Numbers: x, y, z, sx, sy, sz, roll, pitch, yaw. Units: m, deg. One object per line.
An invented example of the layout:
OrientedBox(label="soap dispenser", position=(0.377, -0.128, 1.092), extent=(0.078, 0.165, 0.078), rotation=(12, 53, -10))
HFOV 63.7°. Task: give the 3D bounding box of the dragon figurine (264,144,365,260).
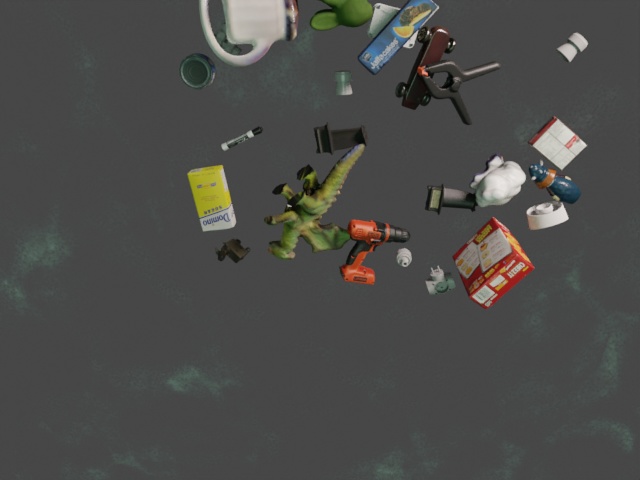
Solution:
OrientedBox(label="dragon figurine", position=(0.004, -0.071, 1.410), extent=(0.407, 0.125, 0.239), rotation=(-30, 126, 17))

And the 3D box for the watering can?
OrientedBox(label="watering can", position=(-0.165, -0.569, 1.171), extent=(0.225, 0.104, 0.347), rotation=(-6, 91, -9))

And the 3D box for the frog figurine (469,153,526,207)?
OrientedBox(label="frog figurine", position=(0.455, -0.133, 1.302), extent=(0.136, 0.162, 0.121), rotation=(-32, 110, 17))
